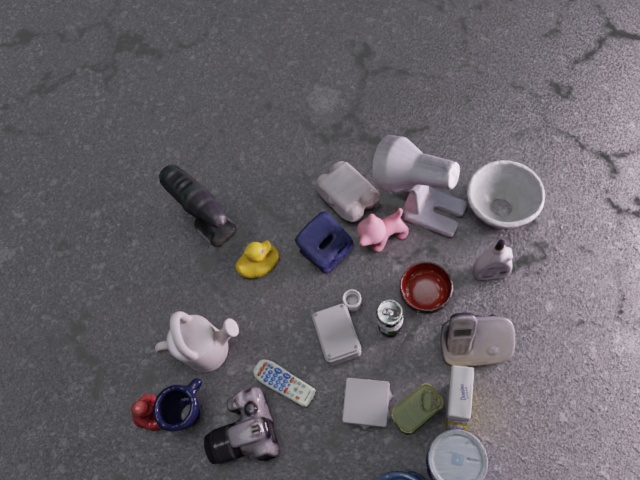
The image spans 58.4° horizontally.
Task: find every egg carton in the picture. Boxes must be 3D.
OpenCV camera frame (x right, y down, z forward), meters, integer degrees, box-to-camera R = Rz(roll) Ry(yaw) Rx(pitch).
[{"bbox_3d":[0.063,-0.115,1.354,0.107,0.069,0.150,-41,67,-10],"label":"egg carton"}]

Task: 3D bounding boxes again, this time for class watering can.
[{"bbox_3d":[-0.258,0.204,1.192,0.173,0.194,0.100,-34,66,-7],"label":"watering can"}]

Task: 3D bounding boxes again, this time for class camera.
[{"bbox_3d":[-0.166,0.383,1.152,0.137,0.101,0.143,-19,65,0],"label":"camera"}]

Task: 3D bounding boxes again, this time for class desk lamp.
[{"bbox_3d":[0.223,-0.125,1.257,0.202,0.214,0.118,22,71,17],"label":"desk lamp"}]

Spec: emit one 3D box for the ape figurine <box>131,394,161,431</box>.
[{"bbox_3d":[-0.362,0.358,1.195,0.076,0.092,0.078,-13,65,3],"label":"ape figurine"}]

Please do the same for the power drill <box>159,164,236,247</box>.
[{"bbox_3d":[-0.266,-0.069,1.304,0.229,0.209,0.076,41,78,22],"label":"power drill"}]

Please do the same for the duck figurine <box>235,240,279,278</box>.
[{"bbox_3d":[-0.149,0.037,1.309,0.104,0.086,0.077,-30,66,-5],"label":"duck figurine"}]

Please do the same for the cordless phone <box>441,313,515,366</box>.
[{"bbox_3d":[0.313,0.184,1.124,0.147,0.185,0.094,-8,66,5],"label":"cordless phone"}]

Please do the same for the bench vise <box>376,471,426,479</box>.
[{"bbox_3d":[0.125,0.501,0.993,0.121,0.220,0.207,19,70,16],"label":"bench vise"}]

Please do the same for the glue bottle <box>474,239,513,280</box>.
[{"bbox_3d":[0.365,0.037,1.188,0.078,0.173,0.037,-6,66,6],"label":"glue bottle"}]

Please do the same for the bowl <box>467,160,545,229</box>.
[{"bbox_3d":[0.413,-0.091,1.291,0.167,0.075,0.167,-3,66,7],"label":"bowl"}]

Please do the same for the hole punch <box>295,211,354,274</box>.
[{"bbox_3d":[0.012,0.005,1.297,0.101,0.091,0.109,40,77,21],"label":"hole punch"}]

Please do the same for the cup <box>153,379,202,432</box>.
[{"bbox_3d":[-0.278,0.342,1.188,0.091,0.095,0.118,33,75,20],"label":"cup"}]

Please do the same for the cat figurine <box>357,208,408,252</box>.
[{"bbox_3d":[0.134,-0.028,1.280,0.128,0.118,0.067,-31,66,-6],"label":"cat figurine"}]
